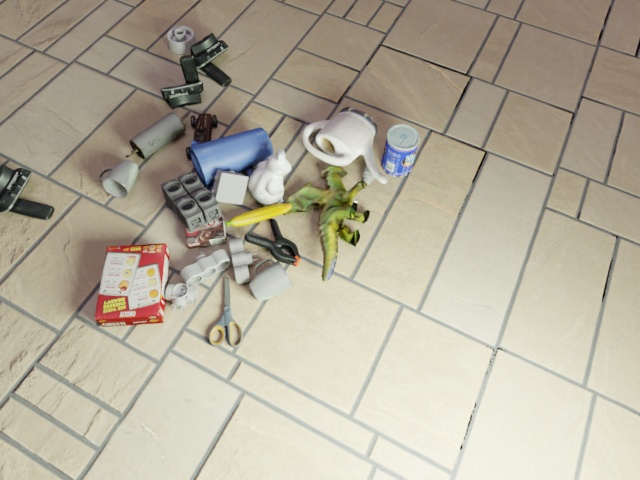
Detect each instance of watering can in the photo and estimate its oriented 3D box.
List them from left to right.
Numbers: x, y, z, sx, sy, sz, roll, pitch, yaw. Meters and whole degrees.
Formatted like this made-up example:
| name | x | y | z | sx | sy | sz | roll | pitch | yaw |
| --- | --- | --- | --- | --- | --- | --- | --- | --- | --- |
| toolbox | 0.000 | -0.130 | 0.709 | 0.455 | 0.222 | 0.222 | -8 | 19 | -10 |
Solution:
| name | x | y | z | sx | sy | sz | roll | pitch | yaw |
| --- | --- | --- | --- | --- | --- | --- | --- | --- | --- |
| watering can | 0.110 | -0.307 | 1.643 | 0.350 | 0.101 | 0.228 | 29 | 62 | 23 |

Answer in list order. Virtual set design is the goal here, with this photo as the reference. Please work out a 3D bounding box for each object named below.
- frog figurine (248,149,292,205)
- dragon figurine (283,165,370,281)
| name | x | y | z | sx | sy | sz | roll | pitch | yaw |
| --- | --- | --- | --- | --- | --- | --- | --- | --- | --- |
| frog figurine | -0.147 | -0.187 | 1.529 | 0.123 | 0.155 | 0.140 | -2 | 51 | -19 |
| dragon figurine | 0.005 | -0.077 | 1.528 | 0.243 | 0.119 | 0.418 | 13 | 56 | 26 |
